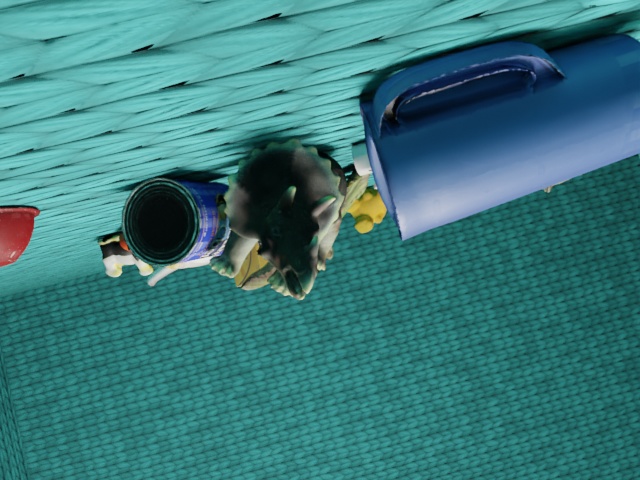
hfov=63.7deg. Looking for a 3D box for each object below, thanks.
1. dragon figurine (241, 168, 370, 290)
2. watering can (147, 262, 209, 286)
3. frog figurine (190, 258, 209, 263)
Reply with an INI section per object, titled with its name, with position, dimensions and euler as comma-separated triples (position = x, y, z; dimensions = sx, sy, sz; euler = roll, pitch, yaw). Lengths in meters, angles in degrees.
[dragon figurine]
position = 0.003, -0.049, 0.971
dimensions = 0.239, 0.122, 0.415
euler = -55, 175, 21
[watering can]
position = -0.312, 0.024, 1.273
dimensions = 0.225, 0.105, 0.341
euler = -11, 162, -30
[frog figurine]
position = -0.217, -0.007, 0.832
dimensions = 0.137, 0.121, 0.161
euler = 8, -156, 33
